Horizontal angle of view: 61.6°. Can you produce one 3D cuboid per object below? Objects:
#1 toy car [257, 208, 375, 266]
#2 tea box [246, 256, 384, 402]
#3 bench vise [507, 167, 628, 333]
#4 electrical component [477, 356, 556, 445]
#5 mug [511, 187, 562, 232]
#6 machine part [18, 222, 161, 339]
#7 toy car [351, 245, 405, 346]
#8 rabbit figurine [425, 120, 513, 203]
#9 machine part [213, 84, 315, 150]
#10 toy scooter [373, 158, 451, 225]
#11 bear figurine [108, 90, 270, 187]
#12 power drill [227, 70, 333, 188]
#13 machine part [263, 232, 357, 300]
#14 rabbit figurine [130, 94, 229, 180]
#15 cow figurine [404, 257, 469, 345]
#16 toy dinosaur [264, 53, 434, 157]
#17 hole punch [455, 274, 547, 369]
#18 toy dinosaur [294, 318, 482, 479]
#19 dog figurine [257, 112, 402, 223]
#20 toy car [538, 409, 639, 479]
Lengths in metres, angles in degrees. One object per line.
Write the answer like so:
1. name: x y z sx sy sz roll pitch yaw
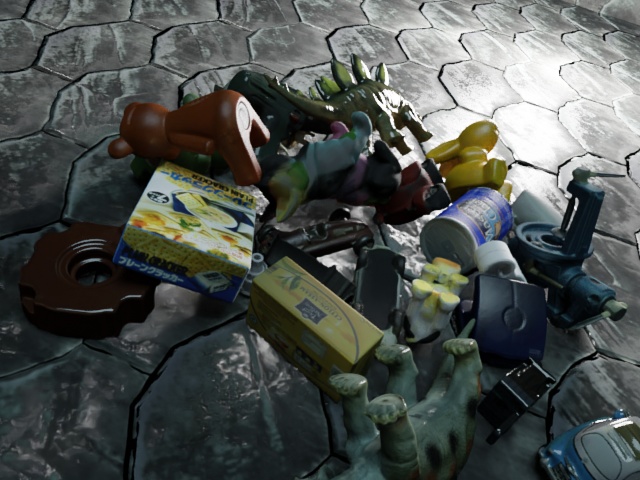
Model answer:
1. toy car: -0.002 -0.003 0.853 0.202 0.053 0.089 -15 47 -28
2. tea box: -0.012 0.113 0.691 0.170 0.098 0.068 39 48 21
3. bench vise: 0.388 0.011 0.829 0.129 0.240 0.224 -2 29 -14
4. electrical component: 0.239 0.207 0.682 0.119 0.074 0.048 -24 56 -32
5. mug: 0.392 -0.032 0.981 0.107 0.080 0.109 37 39 12
6. machine part: -0.298 0.047 0.707 0.179 0.056 0.179 8 43 -8
7. toy car: 0.083 0.080 0.786 0.074 0.056 0.202 9 41 3
8. rabbit figurine: 0.295 -0.149 1.035 0.163 0.121 0.173 -1 68 40
9. machine part: -0.114 -0.250 1.065 0.243 0.079 0.079 31 44 15
10. toy scooter: 0.155 -0.078 0.951 0.135 0.075 0.184 -26 20 17
11. bear figurine: -0.189 -0.144 0.773 0.196 0.131 0.120 -10 51 17
12. power drill: -0.063 -0.174 0.931 0.232 0.086 0.207 26 67 -37
13. machine part: -0.023 0.048 0.760 0.139 0.084 0.039 40 11 8
14. rabbit figurine: -0.214 -0.162 0.907 0.121 0.159 0.170 28 27 27
15. cow figurine: 0.168 0.088 0.787 0.068 0.098 0.167 22 23 16
16. toy dinosaur: 0.080 -0.244 1.010 0.471 0.105 0.198 -16 75 -55
17. hole punch: 0.265 0.118 0.777 0.142 0.092 0.116 13 45 -8
18. toy dinosaur: 0.101 0.222 0.586 0.131 0.192 0.405 3 10 44
19. dog figurine: 0.007 -0.086 0.848 0.219 0.191 0.109 -46 23 -17
20. toy car: 0.351 0.256 0.640 0.162 0.102 0.109 0 43 -20
